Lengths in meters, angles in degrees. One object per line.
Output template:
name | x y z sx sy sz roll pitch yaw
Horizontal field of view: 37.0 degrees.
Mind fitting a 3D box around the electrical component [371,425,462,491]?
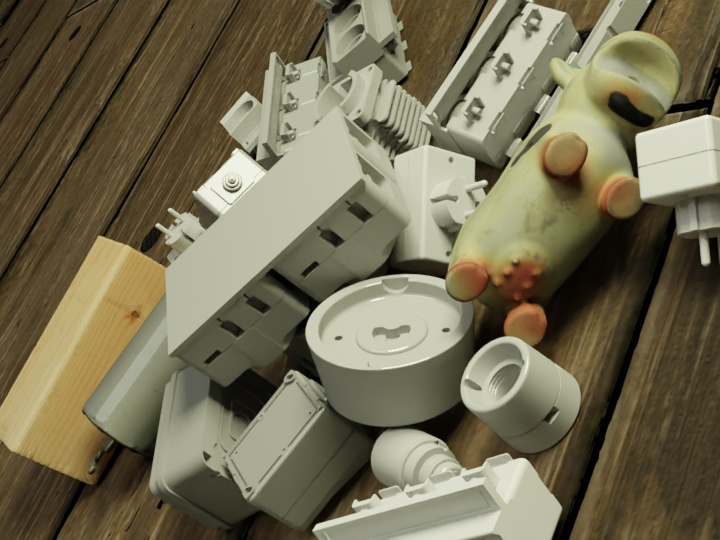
electrical component | 0.039 0.120 0.650 0.078 0.040 0.040 15 70 57

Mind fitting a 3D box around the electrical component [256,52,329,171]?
electrical component | -0.056 -0.141 1.013 0.063 0.078 0.121 -15 49 20

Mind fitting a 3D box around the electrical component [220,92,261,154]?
electrical component | -0.101 -0.140 1.088 0.042 0.064 0.081 -47 31 5

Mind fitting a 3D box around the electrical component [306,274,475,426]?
electrical component | 0.023 0.056 0.695 0.108 0.060 0.108 -8 30 5

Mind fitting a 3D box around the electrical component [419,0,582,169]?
electrical component | 0.109 -0.141 0.808 0.063 0.079 0.121 28 80 37

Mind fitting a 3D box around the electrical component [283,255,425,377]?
electrical component | 0.000 0.000 0.808 0.089 0.062 0.150 -7 52 50

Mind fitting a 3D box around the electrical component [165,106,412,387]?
electrical component | -0.054 -0.014 0.771 0.186 0.060 0.105 -41 32 17

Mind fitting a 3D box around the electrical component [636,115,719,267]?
electrical component | 0.194 -0.039 0.596 0.047 0.066 0.076 -12 78 48

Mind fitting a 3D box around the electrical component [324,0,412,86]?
electrical component | 0.007 -0.222 1.030 0.079 0.063 0.121 -37 34 23

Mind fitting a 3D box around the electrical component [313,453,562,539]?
electrical component | 0.046 0.148 0.588 0.121 0.078 0.063 -25 18 37

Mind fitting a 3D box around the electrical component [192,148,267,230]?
electrical component | -0.107 -0.059 0.976 0.061 0.061 0.096 -47 -9 -16

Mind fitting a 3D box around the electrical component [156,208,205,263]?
electrical component | -0.162 -0.030 1.042 0.065 0.077 0.047 -51 31 1

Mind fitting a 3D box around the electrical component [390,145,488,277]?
electrical component | 0.063 -0.044 0.753 0.076 0.047 0.083 -14 69 53

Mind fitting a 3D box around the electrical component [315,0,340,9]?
electrical component | -0.033 -0.293 1.016 0.051 0.080 0.080 -30 37 24

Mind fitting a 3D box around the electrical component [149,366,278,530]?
electrical component | -0.106 0.126 0.802 0.057 0.078 0.113 -33 36 27

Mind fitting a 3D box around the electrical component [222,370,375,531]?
electrical component | -0.036 0.119 0.732 0.096 0.061 0.062 -51 30 1

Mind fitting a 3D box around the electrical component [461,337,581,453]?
electrical component | 0.092 0.071 0.625 0.055 0.047 0.055 -34 35 28
